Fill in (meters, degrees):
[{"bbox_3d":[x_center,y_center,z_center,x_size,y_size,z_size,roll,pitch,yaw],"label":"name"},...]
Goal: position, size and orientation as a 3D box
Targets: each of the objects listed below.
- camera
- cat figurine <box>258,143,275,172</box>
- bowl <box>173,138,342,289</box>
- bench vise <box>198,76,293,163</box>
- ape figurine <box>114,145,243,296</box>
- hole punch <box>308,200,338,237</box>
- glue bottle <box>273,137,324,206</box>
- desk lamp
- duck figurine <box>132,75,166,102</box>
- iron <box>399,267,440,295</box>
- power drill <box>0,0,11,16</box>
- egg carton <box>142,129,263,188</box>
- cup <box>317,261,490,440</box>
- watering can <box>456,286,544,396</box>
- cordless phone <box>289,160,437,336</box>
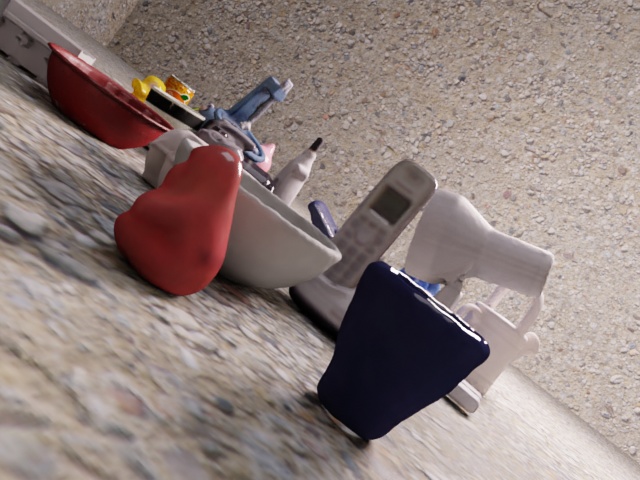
[{"bbox_3d":[-0.128,-0.106,0.840,0.137,0.101,0.143,36,4,-13],"label":"camera"},{"bbox_3d":[-0.114,-0.130,1.101,0.128,0.117,0.067,37,4,-6],"label":"cat figurine"},{"bbox_3d":[-0.067,-0.009,0.488,0.167,0.074,0.167,37,4,-3],"label":"bowl"},{"bbox_3d":[-0.155,-0.218,1.019,0.207,0.219,0.122,39,5,24],"label":"bench vise"},{"bbox_3d":[-0.081,-0.019,0.354,0.076,0.092,0.078,40,5,27],"label":"ape figurine"},{"bbox_3d":[0.008,0.003,0.860,0.101,0.091,0.109,38,4,11],"label":"hole punch"},{"bbox_3d":[-0.048,-0.101,0.958,0.037,0.173,0.078,35,5,-26],"label":"glue bottle"},{"bbox_3d":[0.175,0.067,0.722,0.203,0.213,0.118,39,4,18],"label":"desk lamp"},{"bbox_3d":[-0.293,-0.235,0.969,0.077,0.086,0.105,39,5,22],"label":"duck figurine"},{"bbox_3d":[0.152,0.076,0.921,0.118,0.141,0.259,38,4,11],"label":"iron"},{"bbox_3d":[-0.246,-0.225,0.419,0.075,0.208,0.229,37,4,-2],"label":"power drill"},{"bbox_3d":[-0.116,-0.056,0.622,0.151,0.069,0.107,34,6,-43],"label":"egg carton"},{"bbox_3d":[0.042,0.073,0.373,0.092,0.095,0.118,37,4,-5],"label":"cup"},{"bbox_3d":[0.287,0.146,0.929,0.100,0.194,0.174,41,5,39],"label":"watering can"},{"bbox_3d":[0.074,0.022,0.563,0.147,0.185,0.094,38,4,12],"label":"cordless phone"}]
